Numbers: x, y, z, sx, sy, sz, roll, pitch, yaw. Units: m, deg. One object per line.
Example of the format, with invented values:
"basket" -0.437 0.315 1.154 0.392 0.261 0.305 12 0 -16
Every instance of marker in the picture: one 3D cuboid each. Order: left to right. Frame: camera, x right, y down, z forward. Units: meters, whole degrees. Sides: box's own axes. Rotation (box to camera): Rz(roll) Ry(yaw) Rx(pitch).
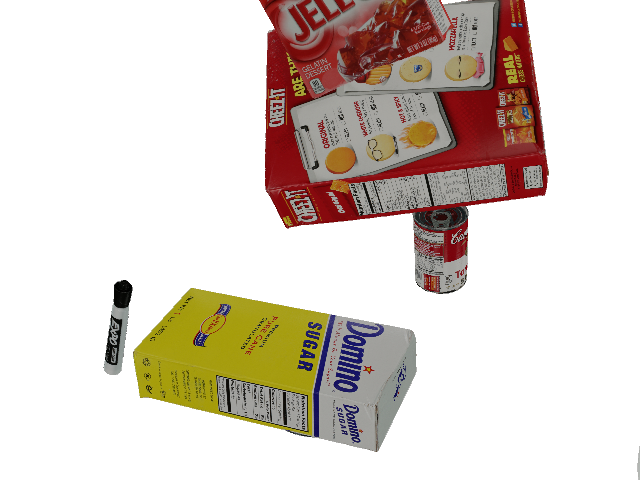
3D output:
"marker" -0.209 0.090 1.105 0.020 0.121 0.020 10 35 -7

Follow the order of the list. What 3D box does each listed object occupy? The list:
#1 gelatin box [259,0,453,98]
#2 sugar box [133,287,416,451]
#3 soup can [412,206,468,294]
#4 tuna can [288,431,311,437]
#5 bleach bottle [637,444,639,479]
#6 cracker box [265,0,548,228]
"gelatin box" 0.017 -0.128 0.587 0.089 0.073 0.030 -19 20 30
"sugar box" -0.030 0.085 0.737 0.176 0.048 0.093 7 30 19
"soup can" 0.149 0.007 1.325 0.068 0.102 0.068 -3 35 2
"tuna can" -0.008 0.182 1.153 0.086 0.034 0.086 5 12 -1
"bleach bottle" 0.280 0.092 0.692 0.103 0.068 0.250 12 24 25
"cracker box" 0.067 -0.104 0.860 0.214 0.164 0.072 -7 -32 11
